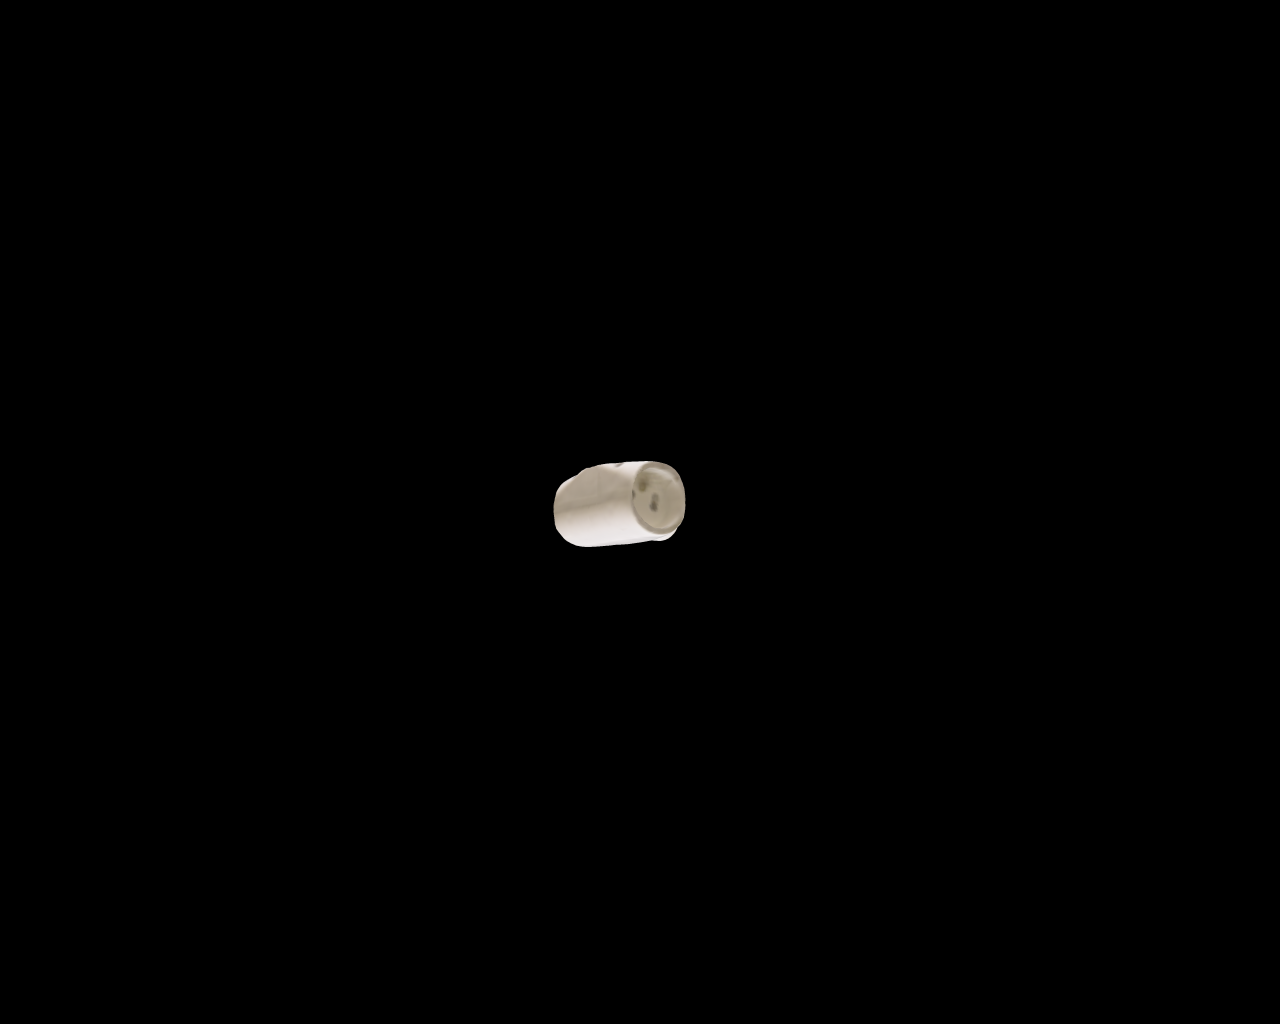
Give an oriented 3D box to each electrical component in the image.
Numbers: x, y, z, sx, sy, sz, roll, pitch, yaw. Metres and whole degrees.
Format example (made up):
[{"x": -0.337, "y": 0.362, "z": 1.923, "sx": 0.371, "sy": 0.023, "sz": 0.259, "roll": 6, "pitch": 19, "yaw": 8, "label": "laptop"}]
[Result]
[{"x": 0.001, "y": -0.003, "z": 0.650, "sx": 0.079, "sy": 0.044, "sz": 0.077, "roll": 7, "pitch": -11, "yaw": -39, "label": "electrical component"}]
